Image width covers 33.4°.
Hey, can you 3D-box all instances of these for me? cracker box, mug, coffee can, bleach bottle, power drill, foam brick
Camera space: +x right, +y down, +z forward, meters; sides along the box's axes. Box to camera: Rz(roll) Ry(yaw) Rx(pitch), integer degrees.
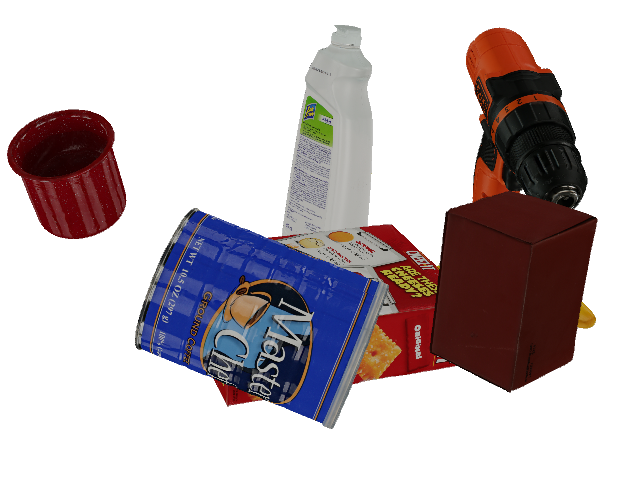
[{"bbox_3d":[-0.003,0.058,0.917,0.213,0.072,0.164,-6,27,-21],"label":"cracker box"},{"bbox_3d":[-0.221,-0.064,0.953,0.093,0.117,0.081,-8,-44,-1],"label":"mug"},{"bbox_3d":[-0.038,0.051,0.710,0.140,0.103,0.103,22,1,3],"label":"coffee can"},{"bbox_3d":[0.018,-0.100,1.135,0.067,0.251,0.103,-9,25,-41],"label":"bleach bottle"},{"bbox_3d":[0.142,-0.035,0.776,0.057,0.188,0.184,-3,42,-5],"label":"power drill"},{"bbox_3d":[0.090,0.022,0.508,0.052,0.078,0.051,-17,31,-41],"label":"foam brick"}]

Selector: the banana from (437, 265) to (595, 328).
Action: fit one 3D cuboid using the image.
[{"bbox_3d":[0.185,0.055,1.106,0.198,0.037,0.069,8,39,12],"label":"banana"}]
